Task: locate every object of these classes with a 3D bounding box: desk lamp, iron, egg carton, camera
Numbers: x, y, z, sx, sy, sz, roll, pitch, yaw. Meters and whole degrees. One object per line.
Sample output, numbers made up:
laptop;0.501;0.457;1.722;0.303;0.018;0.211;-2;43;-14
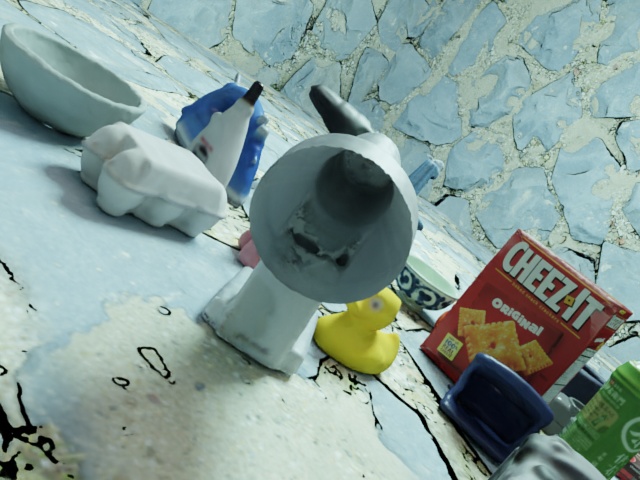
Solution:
desk lamp;-0.006;0.003;0.486;0.118;0.213;0.203;36;14;-2
iron;-0.131;-0.168;0.900;0.119;0.141;0.257;25;18;-39
egg carton;-0.171;-0.061;0.602;0.107;0.069;0.151;46;17;34
camera;0.197;0.235;0.452;0.136;0.100;0.143;41;14;19

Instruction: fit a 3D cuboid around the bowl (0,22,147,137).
bowl;-0.290;-0.168;0.655;0.168;0.074;0.167;34;14;-9

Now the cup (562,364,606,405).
cup;0.409;0.244;0.947;0.092;0.095;0.117;32;14;-18

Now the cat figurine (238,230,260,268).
cat figurine;-0.017;-0.003;0.682;0.128;0.117;0.067;29;15;-26

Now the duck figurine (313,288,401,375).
duck figurine;0.054;0.090;0.614;0.105;0.086;0.077;28;16;-31

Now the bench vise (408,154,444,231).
bench vise;0.167;-0.071;1.136;0.121;0.219;0.208;37;14;5

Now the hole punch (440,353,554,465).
hole punch;0.205;0.184;0.659;0.108;0.091;0.101;42;15;21

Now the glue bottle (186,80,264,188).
glue bottle;-0.121;-0.120;0.701;0.078;0.173;0.037;45;16;34

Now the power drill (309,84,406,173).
power drill;0.028;-0.133;1.027;0.230;0.208;0.075;34;14;-8
